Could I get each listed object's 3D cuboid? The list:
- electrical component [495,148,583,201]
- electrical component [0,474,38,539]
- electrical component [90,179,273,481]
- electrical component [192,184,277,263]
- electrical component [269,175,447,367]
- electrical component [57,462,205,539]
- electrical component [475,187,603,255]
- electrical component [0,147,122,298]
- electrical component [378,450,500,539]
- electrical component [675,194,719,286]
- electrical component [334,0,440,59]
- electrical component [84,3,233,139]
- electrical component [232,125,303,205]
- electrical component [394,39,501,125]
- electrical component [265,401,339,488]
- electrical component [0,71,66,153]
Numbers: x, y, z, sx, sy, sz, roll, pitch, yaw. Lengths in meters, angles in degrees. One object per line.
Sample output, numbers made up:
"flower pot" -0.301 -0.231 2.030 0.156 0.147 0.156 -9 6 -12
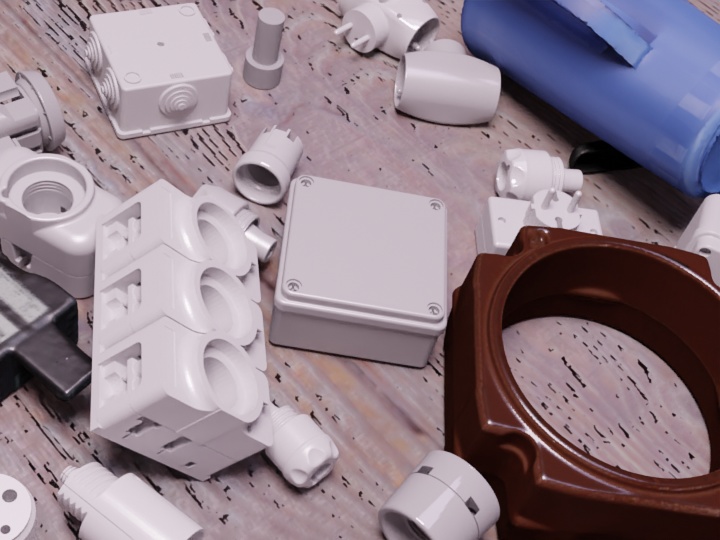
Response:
"electrical component" 0.136 -0.069 0.811 0.062 0.043 0.043 2 51 -13
"electrical component" -0.189 0.136 0.553 0.045 0.055 0.045 7 50 -9
"electrical component" -0.101 0.032 0.628 0.089 0.062 0.150 37 33 -43
"electrical component" -0.086 -0.027 0.720 0.062 0.043 0.043 29 50 8
"electrical component" 0.000 0.000 0.711 0.109 0.056 0.108 10 50 -7
"electrical component" -0.129 0.133 0.579 0.081 0.043 0.043 34 52 14
"electrical component" 0.133 -0.031 0.758 0.083 0.075 0.047 7 50 -9
"electrical component" -0.199 -0.034 0.686 0.095 0.059 0.053 28 50 9
"electrical component" 0.044 0.139 0.612 0.055 0.055 0.047 39 56 18
"electrical component" 0.280 0.008 0.763 0.113 0.078 0.057 24 47 6
"electrical component" 0.012 -0.204 0.889 0.077 0.043 0.079 40 53 18
"electrical component" -0.150 -0.151 0.801 0.100 0.048 0.099 -14 56 -24
"electrical component" -0.064 -0.076 0.768 0.040 0.040 0.046 22 49 3
"electrical component" 0.069 -0.159 0.867 0.077 0.043 0.079 7 50 -9
"electrical component" -0.043 0.098 0.636 0.035 0.035 0.061 -29 61 -32
"electrical component" -0.238 -0.102 0.733 0.057 0.058 0.078 -26 62 -27
